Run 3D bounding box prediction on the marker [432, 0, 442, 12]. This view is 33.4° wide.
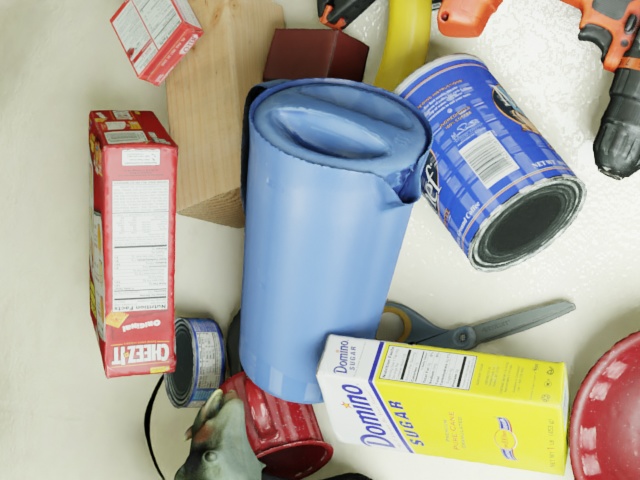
[{"bbox_3d":[0.124,-0.209,0.906,0.121,0.020,0.020,-4,79,38],"label":"marker"}]

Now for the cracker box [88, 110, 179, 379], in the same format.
[{"bbox_3d":[-0.175,-0.002,0.993,0.164,0.072,0.214,-134,44,-66],"label":"cracker box"}]

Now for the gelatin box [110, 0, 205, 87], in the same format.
[{"bbox_3d":[-0.154,-0.201,1.004,0.073,0.030,0.089,-45,56,24],"label":"gelatin box"}]

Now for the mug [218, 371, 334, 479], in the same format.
[{"bbox_3d":[-0.046,0.155,0.913,0.093,0.117,0.081,-20,60,0],"label":"mug"}]

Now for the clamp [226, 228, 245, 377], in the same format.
[{"bbox_3d":[-0.049,0.062,0.977,0.120,0.039,0.171,36,104,39],"label":"clamp"}]

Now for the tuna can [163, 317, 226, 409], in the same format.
[{"bbox_3d":[-0.118,0.116,1.006,0.086,0.033,0.086,-13,76,63],"label":"tuna can"}]

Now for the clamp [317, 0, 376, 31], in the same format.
[{"bbox_3d":[0.056,-0.290,0.965,0.165,0.036,0.210,20,94,39],"label":"clamp"}]

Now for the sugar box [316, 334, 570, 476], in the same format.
[{"bbox_3d":[0.091,0.121,0.781,0.176,0.093,0.048,3,47,18],"label":"sugar box"}]

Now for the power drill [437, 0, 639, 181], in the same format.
[{"bbox_3d":[0.186,-0.156,0.785,0.188,0.057,0.184,24,91,15],"label":"power drill"}]

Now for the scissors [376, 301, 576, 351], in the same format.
[{"bbox_3d":[0.105,0.067,0.868,0.202,0.016,0.096,-38,60,27],"label":"scissors"}]

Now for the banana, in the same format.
[{"bbox_3d":[0.064,-0.179,0.917,0.070,0.037,0.198,22,108,30],"label":"banana"}]

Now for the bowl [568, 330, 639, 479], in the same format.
[{"bbox_3d":[0.251,0.137,0.710,0.162,0.055,0.162,-9,76,37],"label":"bowl"}]

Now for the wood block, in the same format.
[{"bbox_3d":[-0.084,-0.126,1.011,0.090,0.090,0.206,-19,70,35],"label":"wood block"}]

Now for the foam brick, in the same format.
[{"bbox_3d":[-0.003,-0.161,0.978,0.078,0.052,0.051,10,87,38],"label":"foam brick"}]

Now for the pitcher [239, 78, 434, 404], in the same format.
[{"bbox_3d":[-0.005,0.001,0.832,0.149,0.145,0.243,-79,-1,-55],"label":"pitcher"}]

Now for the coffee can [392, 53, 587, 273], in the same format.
[{"bbox_3d":[0.122,-0.060,0.823,0.103,0.102,0.140,-46,56,22],"label":"coffee can"}]
